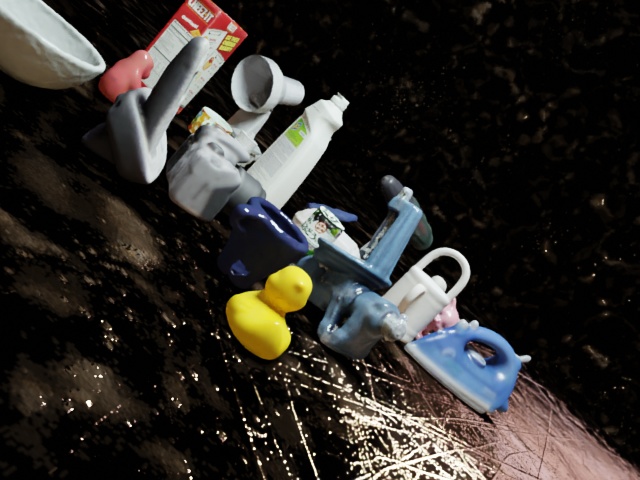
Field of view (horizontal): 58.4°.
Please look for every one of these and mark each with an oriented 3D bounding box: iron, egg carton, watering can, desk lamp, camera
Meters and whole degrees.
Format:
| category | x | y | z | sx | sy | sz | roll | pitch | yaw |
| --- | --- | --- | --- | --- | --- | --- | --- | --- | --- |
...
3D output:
| category | x | y | z | sx | sy | sz | roll | pitch | yaw |
| --- | --- | --- | --- | --- | --- | --- | --- | --- | --- |
| iron | 0.291 | 0.221 | 1.094 | 0.259 | 0.141 | 0.118 | 38 | 12 | -28 |
| egg carton | 0.010 | 0.004 | 1.084 | 0.150 | 0.069 | 0.107 | 45 | 11 | 4 |
| watering can | 0.202 | 0.096 | 1.105 | 0.101 | 0.194 | 0.173 | 43 | 11 | -4 |
| desk lamp | -0.139 | -0.303 | 1.320 | 0.117 | 0.213 | 0.204 | 48 | 11 | 20 |
| camera | -0.134 | -0.085 | 0.807 | 0.137 | 0.100 | 0.143 | 38 | 12 | -29 |

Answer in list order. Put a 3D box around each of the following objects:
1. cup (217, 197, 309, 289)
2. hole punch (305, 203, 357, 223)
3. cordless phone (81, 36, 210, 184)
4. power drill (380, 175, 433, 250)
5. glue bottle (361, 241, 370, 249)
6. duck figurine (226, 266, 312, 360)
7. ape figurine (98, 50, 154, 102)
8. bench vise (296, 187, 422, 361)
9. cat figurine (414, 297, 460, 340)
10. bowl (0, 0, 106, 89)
| category | x | y | z | sx | sy | sz | roll | pitch | yaw |
| --- | --- | --- | --- | --- | --- | --- | --- | --- | --- |
| cup | -0.081 | 0.008 | 0.663 | 0.091 | 0.095 | 0.118 | 50 | 12 | 31 |
| hole punch | 0.018 | -0.048 | 1.254 | 0.101 | 0.091 | 0.109 | 45 | 11 | 8 |
| cordless phone | -0.186 | -0.166 | 0.696 | 0.094 | 0.185 | 0.147 | 40 | 11 | -20 |
| power drill | 0.154 | -0.018 | 1.325 | 0.231 | 0.208 | 0.075 | 35 | 13 | -39 |
| glue bottle | 0.133 | 0.015 | 1.216 | 0.037 | 0.173 | 0.078 | 38 | 12 | -30 |
| duck figurine | -0.044 | 0.067 | 0.594 | 0.078 | 0.086 | 0.104 | 41 | 11 | -17 |
| ape figurine | -0.293 | -0.253 | 0.890 | 0.077 | 0.092 | 0.076 | 49 | 12 | 25 |
| bench vise | 0.079 | 0.043 | 0.781 | 0.207 | 0.219 | 0.122 | 50 | 12 | 31 |
| cat figurine | 0.238 | 0.156 | 1.213 | 0.127 | 0.117 | 0.067 | 50 | 12 | 32 |
| bowl | -0.342 | -0.230 | 0.665 | 0.168 | 0.074 | 0.167 | 42 | 11 | -9 |
